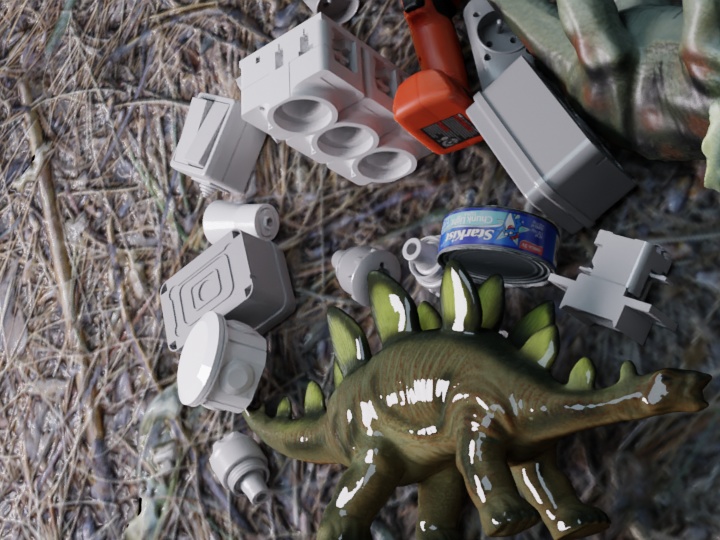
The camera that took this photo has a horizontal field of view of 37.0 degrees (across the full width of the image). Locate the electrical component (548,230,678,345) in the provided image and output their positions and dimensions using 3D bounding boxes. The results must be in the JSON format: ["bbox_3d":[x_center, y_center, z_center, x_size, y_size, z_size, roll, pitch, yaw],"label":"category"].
[{"bbox_3d":[0.174,0.010,0.722,0.081,0.042,0.063,20,83,44],"label":"electrical component"}]

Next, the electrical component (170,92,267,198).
[{"bbox_3d":[-0.140,-0.118,1.042,0.062,0.061,0.096,19,86,45],"label":"electrical component"}]

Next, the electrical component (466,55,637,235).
[{"bbox_3d":[0.135,-0.089,0.772,0.057,0.078,0.113,-42,50,18],"label":"electrical component"}]

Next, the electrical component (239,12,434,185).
[{"bbox_3d":[-0.014,-0.129,0.871,0.089,0.150,0.061,-23,58,34],"label":"electrical component"}]

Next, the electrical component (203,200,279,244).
[{"bbox_3d":[-0.108,-0.044,0.998,0.065,0.044,0.044,1,74,37],"label":"electrical component"}]

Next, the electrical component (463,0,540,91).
[{"bbox_3d":[0.126,-0.174,0.831,0.079,0.044,0.077,-9,66,-2],"label":"electrical component"}]

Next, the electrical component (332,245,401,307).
[{"bbox_3d":[0.000,0.000,0.881,0.062,0.048,0.048,28,93,52],"label":"electrical component"}]

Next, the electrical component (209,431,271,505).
[{"bbox_3d":[-0.096,0.168,0.897,0.043,0.043,0.062,-53,48,12],"label":"electrical component"}]

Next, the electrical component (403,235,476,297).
[{"bbox_3d":[0.058,-0.007,0.818,0.048,0.062,0.048,-18,62,36],"label":"electrical component"}]

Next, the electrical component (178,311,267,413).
[{"bbox_3d":[-0.117,0.078,0.901,0.080,0.051,0.080,-43,37,45],"label":"electrical component"}]

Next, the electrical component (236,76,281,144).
[{"bbox_3d":[-0.072,-0.161,0.994,0.057,0.078,0.058,-35,52,-2],"label":"electrical component"}]

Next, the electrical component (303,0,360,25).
[{"bbox_3d":[-0.021,-0.283,1.017,0.079,0.043,0.077,-43,49,21],"label":"electrical component"}]

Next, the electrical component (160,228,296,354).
[{"bbox_3d":[-0.119,0.026,0.967,0.113,0.057,0.078,-35,52,27],"label":"electrical component"}]
